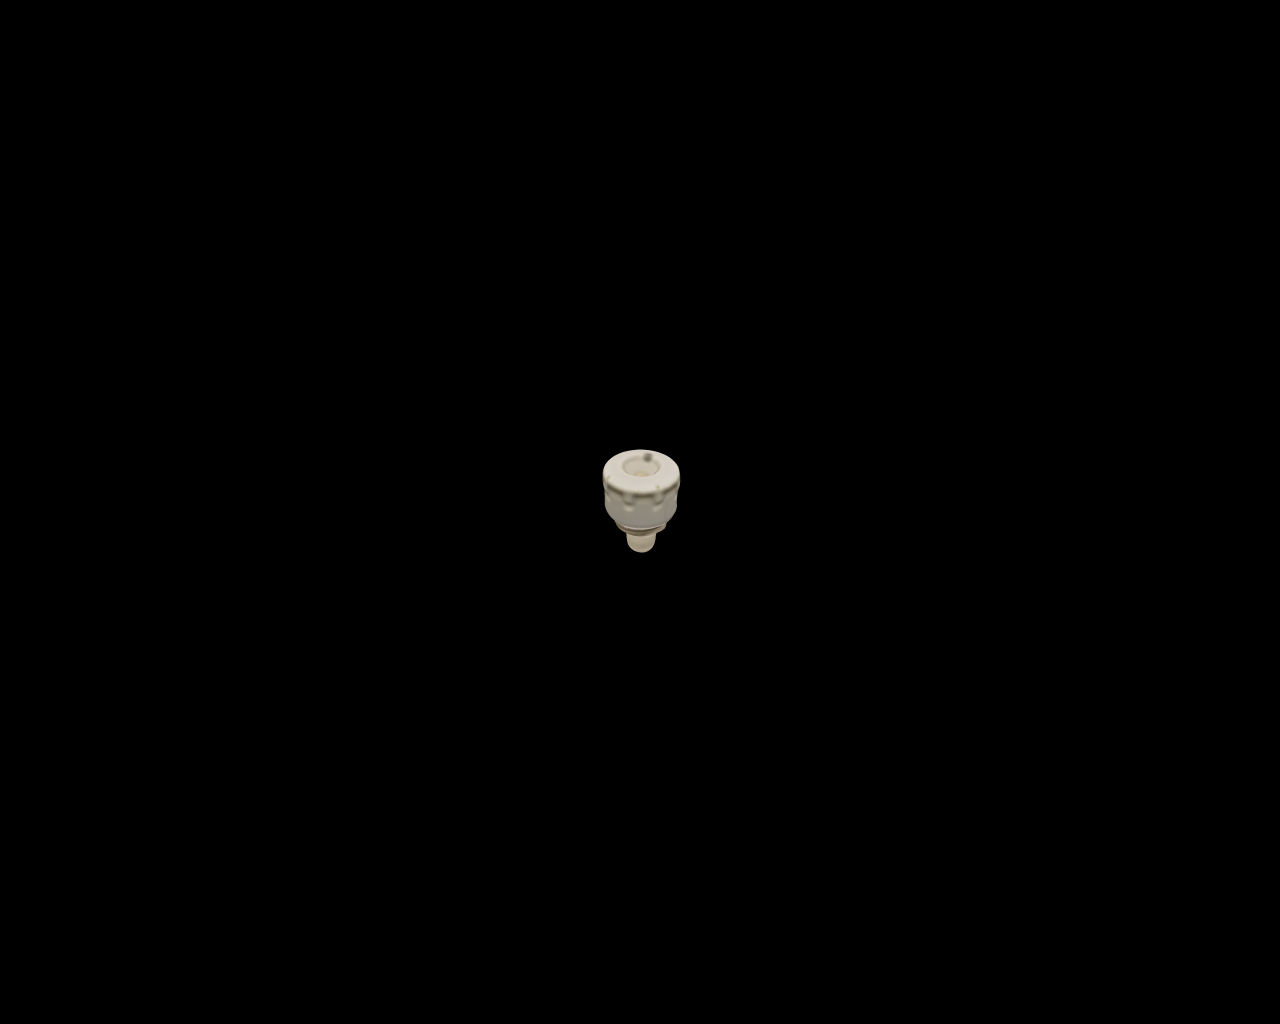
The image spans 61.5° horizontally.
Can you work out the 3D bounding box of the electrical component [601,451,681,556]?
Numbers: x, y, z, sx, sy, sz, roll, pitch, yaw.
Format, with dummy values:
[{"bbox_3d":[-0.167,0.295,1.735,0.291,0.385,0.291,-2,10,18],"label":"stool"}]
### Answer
[{"bbox_3d":[0.001,-0.003,0.650,0.048,0.062,0.048,0,35,0],"label":"electrical component"}]
